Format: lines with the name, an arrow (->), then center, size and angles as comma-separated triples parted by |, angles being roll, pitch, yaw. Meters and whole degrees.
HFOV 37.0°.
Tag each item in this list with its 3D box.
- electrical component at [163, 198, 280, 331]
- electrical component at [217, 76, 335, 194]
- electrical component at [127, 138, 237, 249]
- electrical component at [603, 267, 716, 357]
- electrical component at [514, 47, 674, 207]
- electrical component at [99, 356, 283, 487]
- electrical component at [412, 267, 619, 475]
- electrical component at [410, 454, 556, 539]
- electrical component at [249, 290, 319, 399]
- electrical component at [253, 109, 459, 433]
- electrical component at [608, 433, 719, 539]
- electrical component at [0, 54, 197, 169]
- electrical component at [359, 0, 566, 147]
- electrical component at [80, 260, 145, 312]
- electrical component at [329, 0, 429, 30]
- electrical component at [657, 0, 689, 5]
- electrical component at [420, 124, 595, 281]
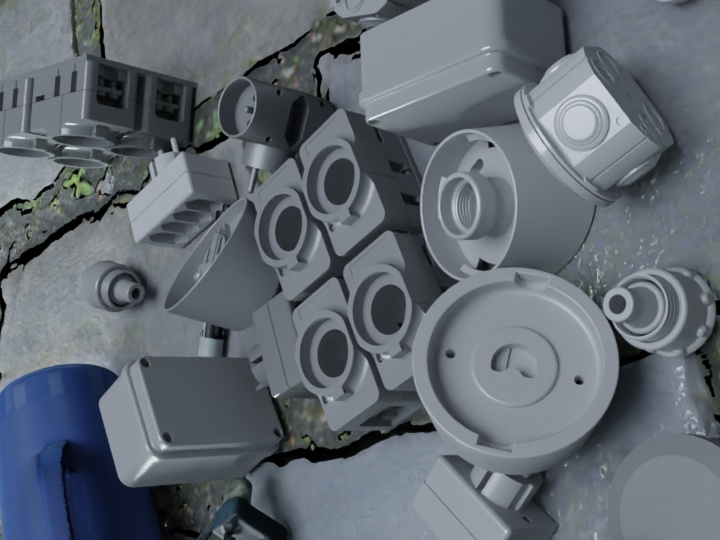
electrical component -> -0.097, -0.005, 0.788 | 0.099, 0.064, 0.099 | -44, 33, 38
electrical component -> -0.063, -0.092, 0.771 | 0.043, 0.077, 0.079 | 20, 99, 45
electrical component -> -0.150, -0.071, 0.877 | 0.083, 0.047, 0.075 | -36, 61, 36
electrical component -> 0.149, 0.020, 0.552 | 0.048, 0.062, 0.048 | -8, 79, 44
electrical component -> 0.125, -0.078, 0.579 | 0.051, 0.080, 0.080 | -40, 58, 29
electrical component -> -0.120, 0.107, 0.776 | 0.057, 0.113, 0.078 | -45, 55, 35
electrical component -> 0.085, 0.060, 0.591 | 0.108, 0.060, 0.108 | -3, 63, 6
electrical component -> 0.079, 0.127, 0.619 | 0.066, 0.047, 0.076 | 44, 114, 39
electrical component -> -0.052, 0.061, 0.760 | 0.077, 0.047, 0.065 | -35, 61, 37
electrical component -> 0.000, 0.000, 0.707 | 0.105, 0.060, 0.186 | -40, 58, 34
electrical component -> 0.167, 0.120, 0.528 | 0.080, 0.051, 0.080 | -8, 79, 44
electrical component -> -0.243, -0.132, 0.938 | 0.186, 0.105, 0.060 | -2, 83, 45
electrical component -> 0.061, -0.122, 0.650 | 0.113, 0.078, 0.057 | -15, 71, 43
electrical component -> -0.210, 0.016, 0.929 | 0.062, 0.043, 0.043 | 11, 92, 45
electrical component -> 0.020, -0.197, 0.720 | 0.080, 0.051, 0.080 | -8, 79, 44
electrical component -> 0.182, -0.200, 0.553 | 0.113, 0.057, 0.078 | -32, 63, 38
electrical component -> 0.084, -0.039, 0.643 | 0.099, 0.064, 0.099 | 6, 98, 56
